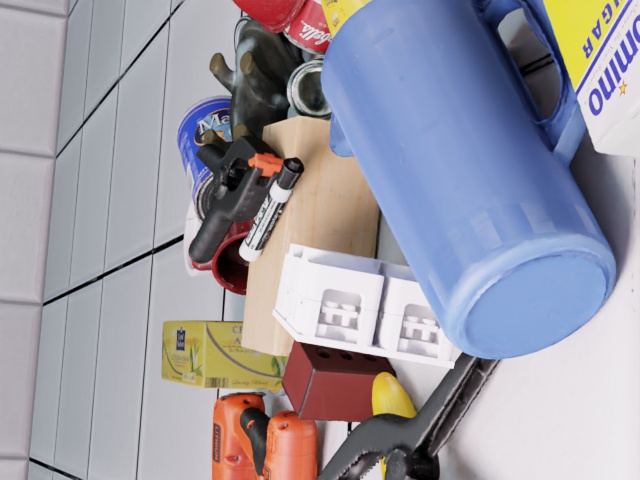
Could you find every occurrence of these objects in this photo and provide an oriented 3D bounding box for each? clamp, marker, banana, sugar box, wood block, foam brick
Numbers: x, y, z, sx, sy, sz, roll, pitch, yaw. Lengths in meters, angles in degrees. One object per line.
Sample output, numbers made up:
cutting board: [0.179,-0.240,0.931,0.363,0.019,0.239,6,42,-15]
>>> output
clamp: [0.069,0.152,0.752,0.210,0.036,0.164,-20,61,46]
marker: [-0.041,-0.026,0.911,0.121,0.020,0.020,120,149,-43]
banana: [0.061,0.194,0.813,0.070,0.037,0.198,147,126,-60]
clamp: [-0.082,-0.058,0.992,0.172,0.039,0.120,-34,57,53]
sugar box: [0.175,-0.144,0.616,0.093,0.048,0.176,124,146,-49]
wood block: [-0.006,0.001,0.962,0.091,0.090,0.206,178,98,-68]
foam brick: [0.015,0.117,0.894,0.053,0.078,0.051,-124,46,-56]

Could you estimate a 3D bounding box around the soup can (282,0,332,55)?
soup can: [0.011,-0.237,1.017,0.068,0.068,0.102,-105,30,-42]

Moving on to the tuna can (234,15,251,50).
tuna can: [-0.063,-0.212,1.196,0.086,0.033,0.086,41,140,46]

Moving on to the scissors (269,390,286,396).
scissors: [-0.060,0.106,1.163,0.202,0.016,0.096,-159,77,-68]

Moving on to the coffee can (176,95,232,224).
coffee can: [-0.102,-0.084,1.206,0.140,0.102,0.103,-112,35,-49]

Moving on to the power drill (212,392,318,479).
power drill: [-0.054,0.240,1.057,0.188,0.057,0.184,-159,72,-64]

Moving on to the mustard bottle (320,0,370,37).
mustard bottle: [0.019,-0.247,0.911,0.096,0.058,0.191,-168,58,-73]

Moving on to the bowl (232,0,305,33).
bowl: [-0.058,-0.282,1.018,0.162,0.055,0.162,-7,83,63]

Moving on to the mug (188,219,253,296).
mug: [-0.082,0.002,1.125,0.081,0.117,0.093,-101,-6,-47]

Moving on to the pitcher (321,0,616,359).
pitcher: [0.100,-0.053,0.686,0.149,0.145,0.243,93,163,-47]
